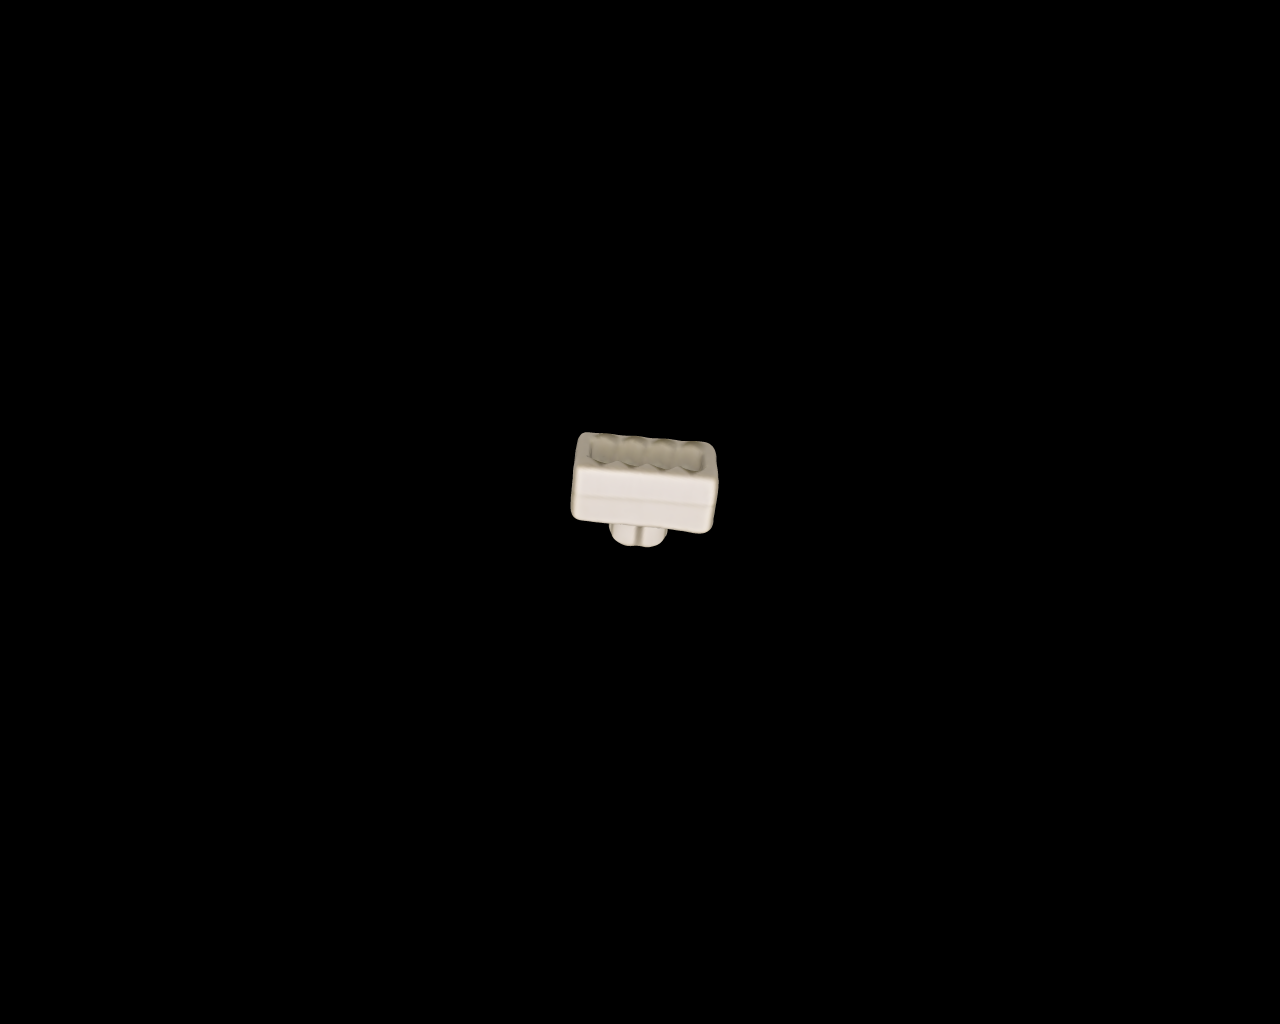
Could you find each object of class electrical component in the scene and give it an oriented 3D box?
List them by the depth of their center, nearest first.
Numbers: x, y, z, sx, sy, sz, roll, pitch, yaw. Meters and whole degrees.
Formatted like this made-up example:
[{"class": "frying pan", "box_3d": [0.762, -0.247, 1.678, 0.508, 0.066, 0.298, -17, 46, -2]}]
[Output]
[{"class": "electrical component", "box_3d": [0.001, -0.003, 0.650, 0.083, 0.075, 0.047, 5, 31, -3]}]
